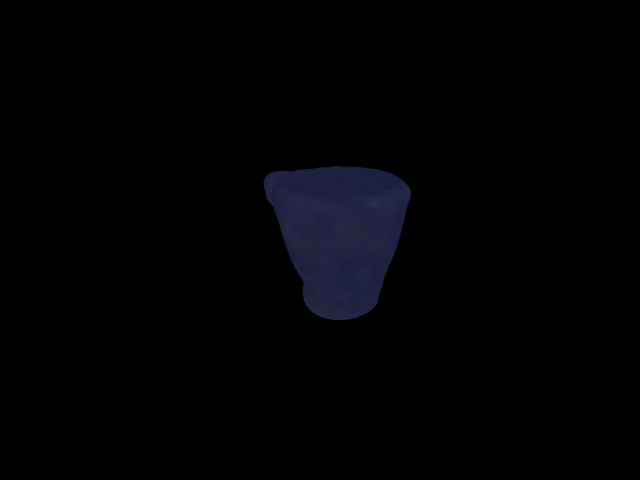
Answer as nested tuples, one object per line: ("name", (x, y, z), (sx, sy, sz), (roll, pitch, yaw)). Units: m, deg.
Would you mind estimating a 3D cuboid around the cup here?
("cup", (0.004, 0.001, 0.400), (0.117, 0.095, 0.092), (17, 27, 38))
